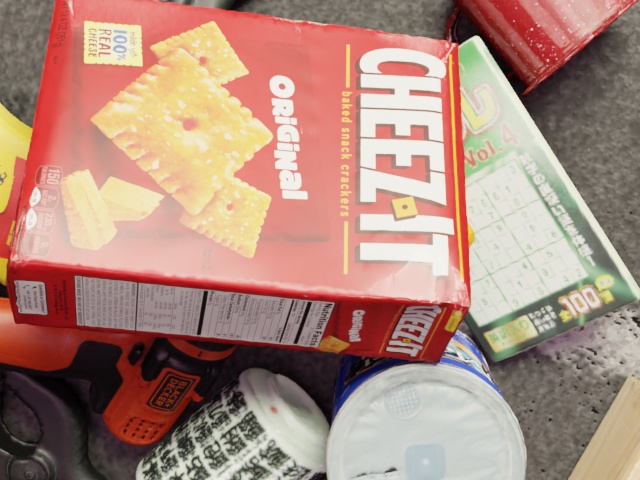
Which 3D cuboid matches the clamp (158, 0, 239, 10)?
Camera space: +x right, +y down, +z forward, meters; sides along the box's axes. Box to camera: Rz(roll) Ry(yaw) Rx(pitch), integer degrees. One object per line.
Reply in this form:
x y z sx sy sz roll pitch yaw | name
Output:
-0.080 -0.147 0.641 0.164 0.036 0.210 19 93 1 | clamp

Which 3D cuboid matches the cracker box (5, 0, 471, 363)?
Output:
-0.036 -0.034 0.537 0.213 0.072 0.164 6 60 -7 | cracker box

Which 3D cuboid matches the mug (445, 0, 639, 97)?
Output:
0.119 -0.136 0.616 0.081 0.093 0.117 50 132 1 | mug

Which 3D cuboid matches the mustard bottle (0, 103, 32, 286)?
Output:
-0.173 -0.020 0.634 0.191 0.058 0.096 32 94 -21 | mustard bottle

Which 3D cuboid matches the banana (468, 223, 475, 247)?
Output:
-0.008 -0.016 0.642 0.198 0.037 0.069 -5 65 7 | banana

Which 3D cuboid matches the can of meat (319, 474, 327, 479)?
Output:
0.004 0.197 0.667 0.102 0.057 0.084 -44 95 7 | can of meat

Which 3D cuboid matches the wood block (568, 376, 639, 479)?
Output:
0.183 0.200 0.644 0.091 0.090 0.206 27 97 -1 | wood block

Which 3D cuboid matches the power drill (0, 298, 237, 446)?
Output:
-0.135 0.036 0.598 0.187 0.057 0.185 20 126 -21 | power drill

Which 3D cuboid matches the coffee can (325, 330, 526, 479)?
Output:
0.057 0.106 0.612 0.103 0.140 0.103 0 96 2 | coffee can

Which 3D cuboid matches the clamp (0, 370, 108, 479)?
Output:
-0.186 0.151 0.679 0.120 0.039 0.171 -27 97 0 | clamp
